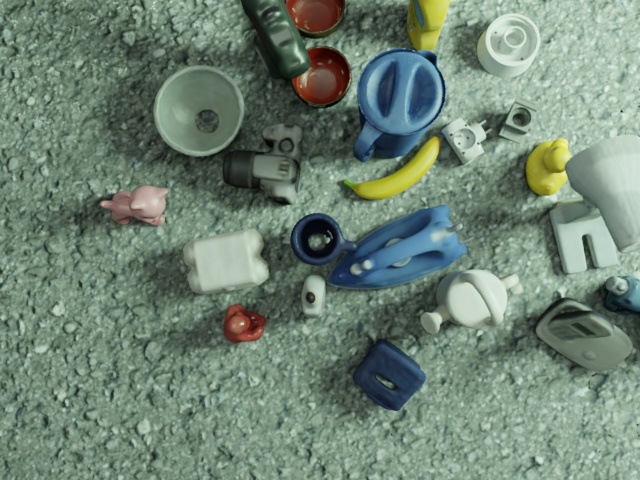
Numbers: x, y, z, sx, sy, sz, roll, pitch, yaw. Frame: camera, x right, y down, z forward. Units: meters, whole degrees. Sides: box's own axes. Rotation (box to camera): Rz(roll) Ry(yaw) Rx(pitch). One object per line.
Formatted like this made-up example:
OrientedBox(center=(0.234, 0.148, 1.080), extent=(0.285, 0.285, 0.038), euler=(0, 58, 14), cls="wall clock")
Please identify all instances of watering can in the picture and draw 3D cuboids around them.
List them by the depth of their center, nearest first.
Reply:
OrientedBox(center=(0.254, 0.104, 0.961), extent=(0.101, 0.194, 0.173), euler=(41, 89, 5), cls="watering can")

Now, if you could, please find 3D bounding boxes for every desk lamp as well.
OrientedBox(center=(0.473, -0.052, 0.954), extent=(0.118, 0.213, 0.203), euler=(-12, 85, 2), cls="desk lamp")

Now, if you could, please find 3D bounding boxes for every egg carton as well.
OrientedBox(center=(-0.171, 0.041, 1.044), extent=(0.150, 0.069, 0.107), euler=(-12, 86, 1), cls="egg carton")

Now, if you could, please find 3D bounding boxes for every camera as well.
OrientedBox(center=(-0.103, -0.143, 1.039), extent=(0.136, 0.101, 0.143), euler=(6, 86, 3), cls="camera")

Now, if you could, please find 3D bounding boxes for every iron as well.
OrientedBox(center=(0.128, 0.026, 0.998), extent=(0.258, 0.141, 0.118), euler=(-24, 85, 1), cls="iron")

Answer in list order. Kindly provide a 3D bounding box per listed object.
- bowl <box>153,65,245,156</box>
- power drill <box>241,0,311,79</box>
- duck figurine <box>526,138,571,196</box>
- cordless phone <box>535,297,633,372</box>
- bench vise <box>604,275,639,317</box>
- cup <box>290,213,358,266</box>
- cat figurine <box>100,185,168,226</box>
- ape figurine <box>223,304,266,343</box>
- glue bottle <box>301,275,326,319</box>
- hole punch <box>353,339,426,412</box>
OrientedBox(center=(-0.216, -0.232, 1.062), extent=(0.167, 0.075, 0.167), euler=(0, 86, 2), cls="bowl")
OrientedBox(center=(-0.086, -0.374, 1.000), extent=(0.075, 0.208, 0.229), euler=(-28, 85, 0), cls="power drill")
OrientedBox(center=(0.417, -0.133, 1.026), extent=(0.077, 0.086, 0.105), euler=(15, 87, 3), cls="duck figurine")
OrientedBox(center=(0.457, 0.161, 0.954), extent=(0.147, 0.185, 0.094), euler=(31, 88, 4), cls="cordless phone")
OrientedBox(center=(0.581, 0.122, 0.934), extent=(0.207, 0.220, 0.121), euler=(5, 86, 3), cls="bench vise")
OrientedBox(center=(0.009, 0.004, 1.027), extent=(0.117, 0.095, 0.092), euler=(11, 86, 3), cls="cup")
OrientedBox(center=(-0.329, -0.064, 1.033), extent=(0.127, 0.118, 0.067), euler=(0, 86, 2), cls="cat figurine")
OrientedBox(center=(-0.142, 0.152, 1.024), extent=(0.076, 0.092, 0.078), euler=(-29, 85, 0), cls="ape figurine")
OrientedBox(center=(-0.012, 0.099, 0.982), extent=(0.037, 0.173, 0.078), euler=(3, 86, 3), cls="glue bottle")
OrientedBox(center=(0.121, 0.242, 1.008), extent=(0.108, 0.091, 0.101), euler=(35, 88, 4), cls="hole punch")
